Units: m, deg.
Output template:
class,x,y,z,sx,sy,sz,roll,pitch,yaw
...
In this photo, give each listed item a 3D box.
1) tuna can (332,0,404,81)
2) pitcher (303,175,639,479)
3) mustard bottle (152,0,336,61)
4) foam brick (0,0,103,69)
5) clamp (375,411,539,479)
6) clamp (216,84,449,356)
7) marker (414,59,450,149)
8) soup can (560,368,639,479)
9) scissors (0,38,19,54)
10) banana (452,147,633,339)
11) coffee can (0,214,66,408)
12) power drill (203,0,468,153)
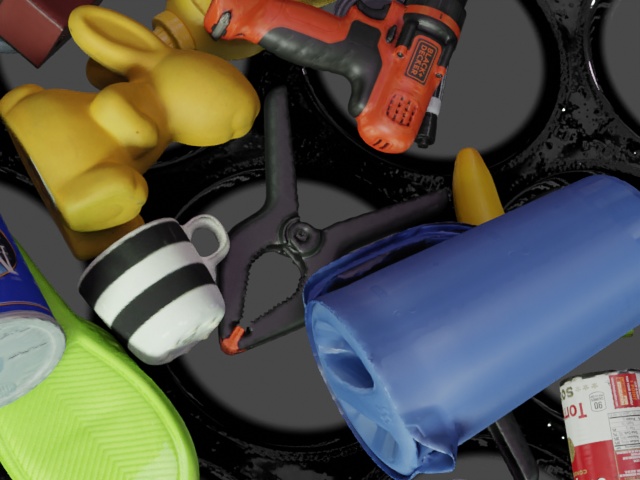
class,x,y,z,sx,sy,sz,roll,pitch,yaw
tuna can,0.048,-0.167,0.876,0.086,0.034,0.086,3,71,-9
pitcher,0.115,0.044,0.736,0.242,0.145,0.149,-27,88,-17
mustard bottle,-0.063,-0.199,0.854,0.191,0.058,0.096,-38,87,-19
foam brick,-0.204,-0.179,0.809,0.051,0.053,0.078,39,45,-10
clamp,0.097,0.102,0.793,0.120,0.039,0.171,3,67,-14
clamp,-0.005,0.001,0.809,0.164,0.036,0.210,26,71,-1
marker,0.094,-0.131,0.880,0.020,0.020,0.121,14,70,-5
soup can,0.216,0.150,0.781,0.068,0.068,0.102,-2,72,-11
scissors,-0.261,-0.135,0.786,0.096,0.016,0.201,24,49,-21
banana,0.156,0.017,0.834,0.069,0.037,0.198,-34,81,-35
coffee can,-0.237,0.029,0.678,0.102,0.103,0.140,-26,63,-17
power drill,0.020,-0.181,0.814,0.187,0.057,0.184,25,72,-10
